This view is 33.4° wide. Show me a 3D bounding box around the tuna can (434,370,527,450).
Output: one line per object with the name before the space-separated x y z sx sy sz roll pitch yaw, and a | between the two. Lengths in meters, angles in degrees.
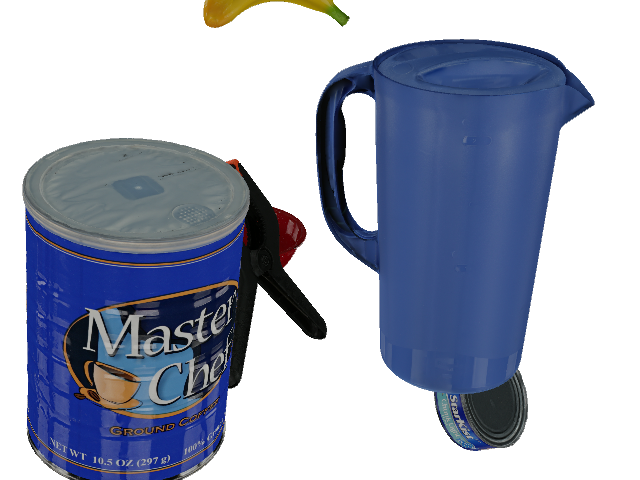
tuna can | 0.135 0.133 0.898 0.085 0.086 0.034 0 -14 -44

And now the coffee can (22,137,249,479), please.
coffee can | -0.092 0.034 0.521 0.102 0.140 0.103 6 29 -4

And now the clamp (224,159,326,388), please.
clamp | -0.060 0.025 1.041 0.036 0.210 0.164 -11 0 35

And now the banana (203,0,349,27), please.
banana | -0.049 -0.239 1.034 0.197 0.070 0.037 -15 -31 -46

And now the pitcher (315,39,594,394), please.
pitcher | 0.090 -0.017 0.771 0.144 0.243 0.149 -16 30 -31

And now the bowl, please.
bowl | -0.099 0.010 1.315 0.162 0.055 0.162 3 26 -2
